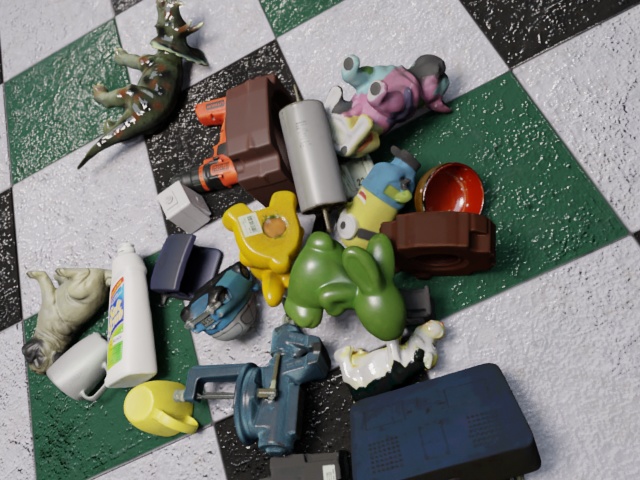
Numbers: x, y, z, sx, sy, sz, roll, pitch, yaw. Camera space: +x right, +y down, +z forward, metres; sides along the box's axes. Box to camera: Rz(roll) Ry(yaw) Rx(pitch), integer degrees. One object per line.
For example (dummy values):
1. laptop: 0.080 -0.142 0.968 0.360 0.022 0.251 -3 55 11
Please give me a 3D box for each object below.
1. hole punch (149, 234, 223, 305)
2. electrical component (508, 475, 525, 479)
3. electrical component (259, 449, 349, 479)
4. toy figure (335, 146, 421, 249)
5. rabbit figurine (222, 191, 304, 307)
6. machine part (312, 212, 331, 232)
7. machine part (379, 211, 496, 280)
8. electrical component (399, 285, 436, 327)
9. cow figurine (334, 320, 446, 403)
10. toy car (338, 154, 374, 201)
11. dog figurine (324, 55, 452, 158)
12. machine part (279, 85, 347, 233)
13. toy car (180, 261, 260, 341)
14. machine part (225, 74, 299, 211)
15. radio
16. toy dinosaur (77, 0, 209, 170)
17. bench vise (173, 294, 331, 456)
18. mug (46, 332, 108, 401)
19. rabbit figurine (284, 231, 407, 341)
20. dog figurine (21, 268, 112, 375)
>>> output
1. hole punch: -0.256 0.047 0.970 0.116 0.092 0.142 5 74 26
2. electrical component: 0.227 0.331 0.699 0.102 0.045 0.078 -13 93 18
3. electrical component: -0.023 0.364 0.767 0.134 0.058 0.115 -12 63 16
4. toy figure: 0.097 -0.059 0.865 0.089 0.082 0.180 36 99 -5
5. rabbit figurine: -0.074 0.022 0.877 0.122 0.173 0.162 -26 75 -20
6. machine part: -0.002 -0.003 0.905 0.039 0.084 0.139 16 63 -15
7. machine part: 0.171 0.011 0.784 0.180 0.179 0.056 -3 70 19
8. electrical component: 0.113 0.103 0.817 0.119 0.074 0.048 -7 66 13
9. cow figurine: 0.114 0.180 0.788 0.167 0.068 0.098 -23 68 13
10. toy car: 0.045 -0.155 0.960 0.073 0.056 0.202 -27 62 8
11. dog figurine: 0.125 -0.225 0.909 0.109 0.219 0.191 49 128 32
12. machine part: -0.011 -0.129 0.850 0.079 0.079 0.243 -14 85 14
13. toy car: -0.152 0.112 0.888 0.109 0.162 0.103 -35 102 16
14. machine part: -0.083 -0.162 0.928 0.087 0.200 0.201 -15 65 17
15. radio: 0.156 0.258 0.714 0.230 0.073 0.131 -19 37 10
16. toy dinosaur: -0.364 -0.313 1.150 0.192 0.131 0.404 12 79 24
17. bench vise: -0.110 0.214 0.830 0.241 0.128 0.223 -6 64 13
18. mug: -0.410 0.225 0.956 0.110 0.080 0.107 30 72 32
19. rabbit figurine: 0.055 0.064 0.755 0.170 0.121 0.159 29 124 25
20. dog figurine: -0.461 0.151 1.007 0.172 0.121 0.190 -8 80 20
